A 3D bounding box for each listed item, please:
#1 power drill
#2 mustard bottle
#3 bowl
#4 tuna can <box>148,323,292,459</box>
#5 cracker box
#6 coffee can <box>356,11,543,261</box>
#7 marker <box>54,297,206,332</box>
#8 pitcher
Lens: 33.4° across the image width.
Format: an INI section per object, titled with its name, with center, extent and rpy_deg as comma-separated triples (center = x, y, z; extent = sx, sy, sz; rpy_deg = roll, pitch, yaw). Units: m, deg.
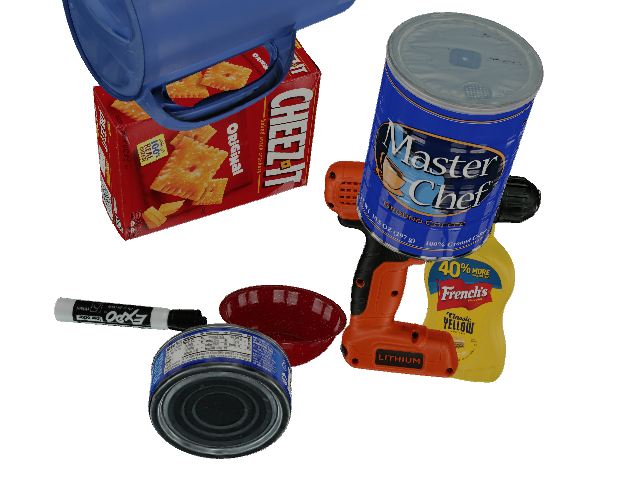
[power drill]
center = 0.092, 0.023, 0.934
extent = 0.184, 0.188, 0.057
rpy_deg = 5, 17, 7
[mustard bottle]
center = 0.159, 0.052, 1.148
extent = 0.096, 0.192, 0.058
rpy_deg = 11, 16, 21
[bowl]
center = -0.049, 0.114, 1.352
extent = 0.162, 0.055, 0.162
rpy_deg = 5, 23, -2
[tuna can]
center = -0.059, 0.092, 0.637
extent = 0.086, 0.086, 0.034
rpy_deg = 0, 40, -3
[cracker box]
center = -0.112, -0.100, 1.067
extent = 0.213, 0.072, 0.164
rpy_deg = -18, -36, -21
[coffee can]
center = 0.085, -0.070, 0.735
extent = 0.102, 0.103, 0.140
rpy_deg = 0, -44, -10
[marker]
center = -0.148, 0.059, 0.833
extent = 0.121, 0.020, 0.020
rpy_deg = 4, 1, 11
[pitcher]
center = -0.080, -0.205, 0.899
extent = 0.242, 0.149, 0.145
rpy_deg = -25, 44, -30
